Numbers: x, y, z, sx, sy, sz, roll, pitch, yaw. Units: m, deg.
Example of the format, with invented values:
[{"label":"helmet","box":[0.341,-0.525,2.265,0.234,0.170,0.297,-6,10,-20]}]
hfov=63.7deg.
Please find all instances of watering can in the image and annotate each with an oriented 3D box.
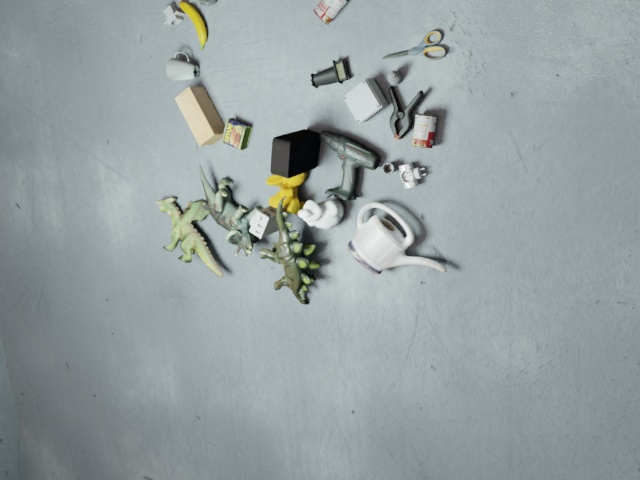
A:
[{"label":"watering can","box":[0.237,0.033,1.724,0.350,0.105,0.221,47,118,10]}]

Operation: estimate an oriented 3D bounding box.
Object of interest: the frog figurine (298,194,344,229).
[{"label":"frog figurine","box":[0.005,-0.090,1.781,0.136,0.161,0.122,-20,95,29]}]

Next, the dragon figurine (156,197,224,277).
[{"label":"dragon figurine","box":[-0.509,-0.044,2.085,0.413,0.123,0.240,28,104,17]}]
